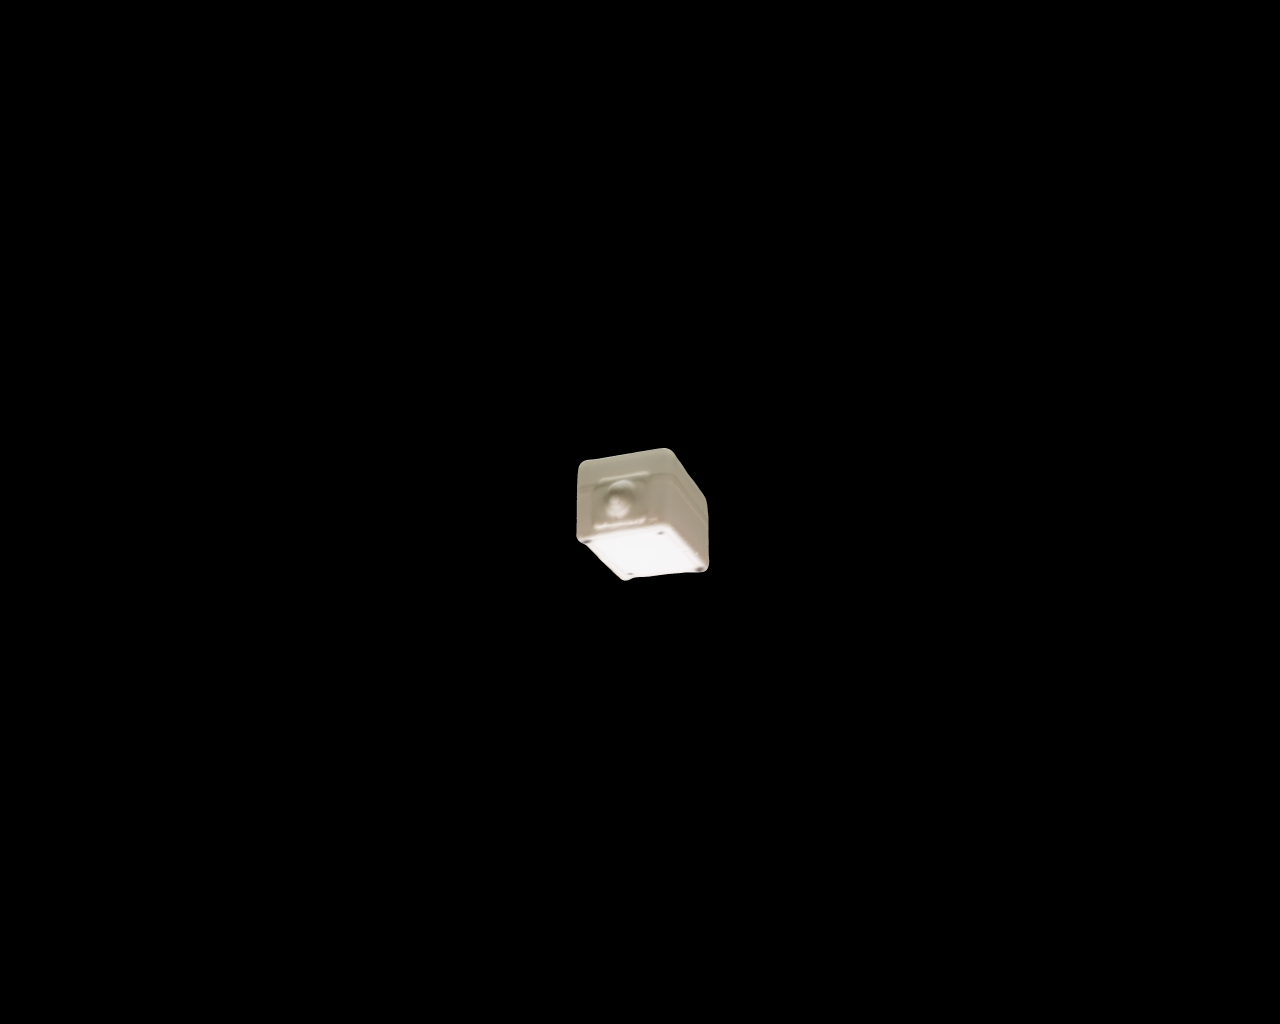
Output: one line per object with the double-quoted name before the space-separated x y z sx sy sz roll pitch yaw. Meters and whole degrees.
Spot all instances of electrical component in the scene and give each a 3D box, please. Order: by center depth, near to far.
"electrical component" 0.001 -0.003 0.650 0.062 0.061 0.096 -8 -26 18
